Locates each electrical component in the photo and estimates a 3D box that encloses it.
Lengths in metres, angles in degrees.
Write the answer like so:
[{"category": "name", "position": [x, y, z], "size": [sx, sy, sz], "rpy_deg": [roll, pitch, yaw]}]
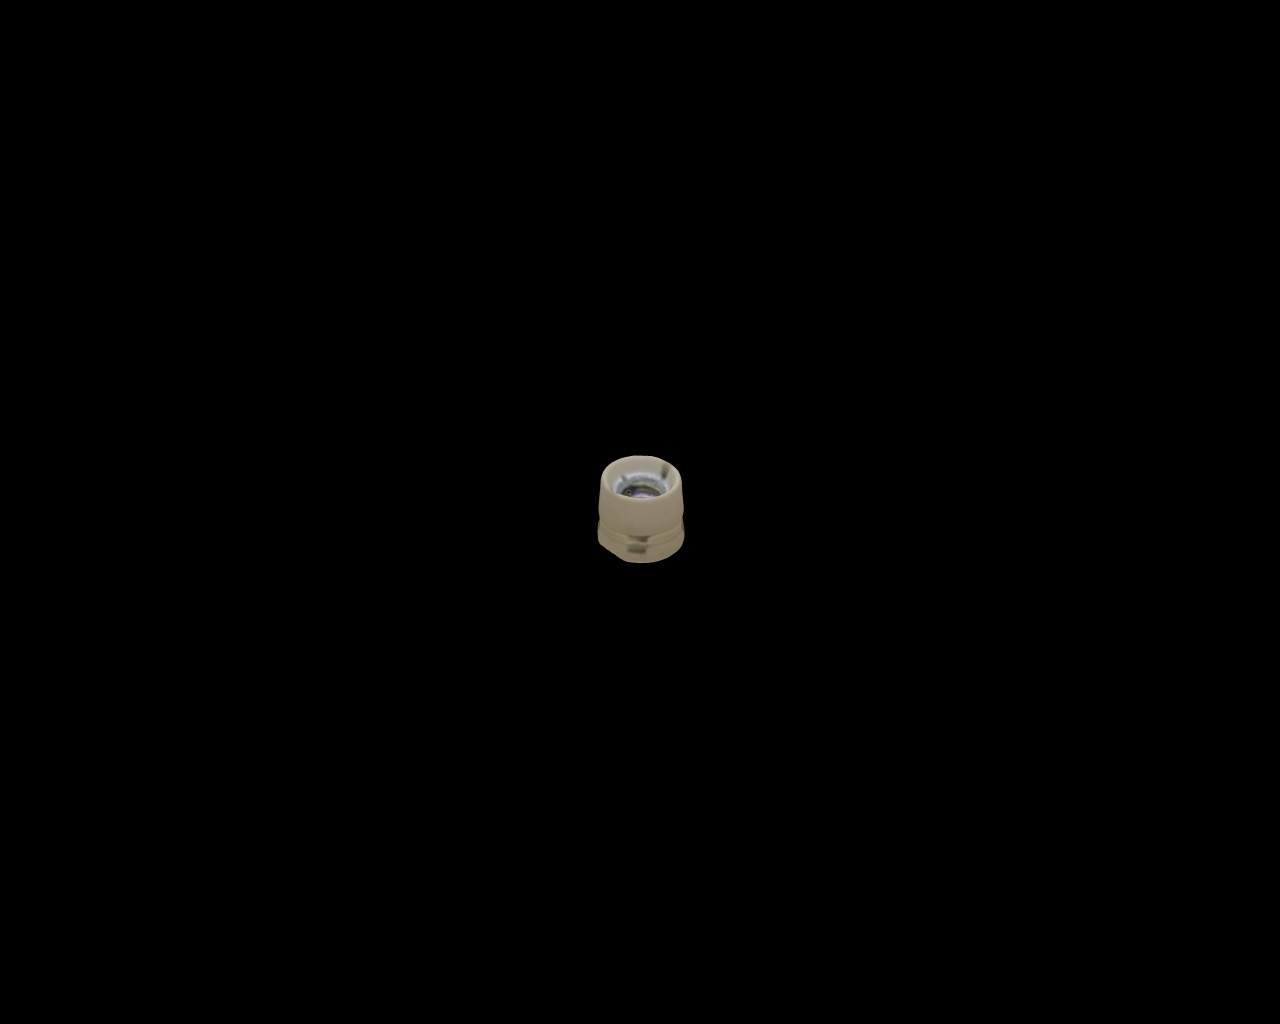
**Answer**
[{"category": "electrical component", "position": [0.001, -0.003, 0.650], "size": [0.055, 0.047, 0.055], "rpy_deg": [0, 37, 0]}]
